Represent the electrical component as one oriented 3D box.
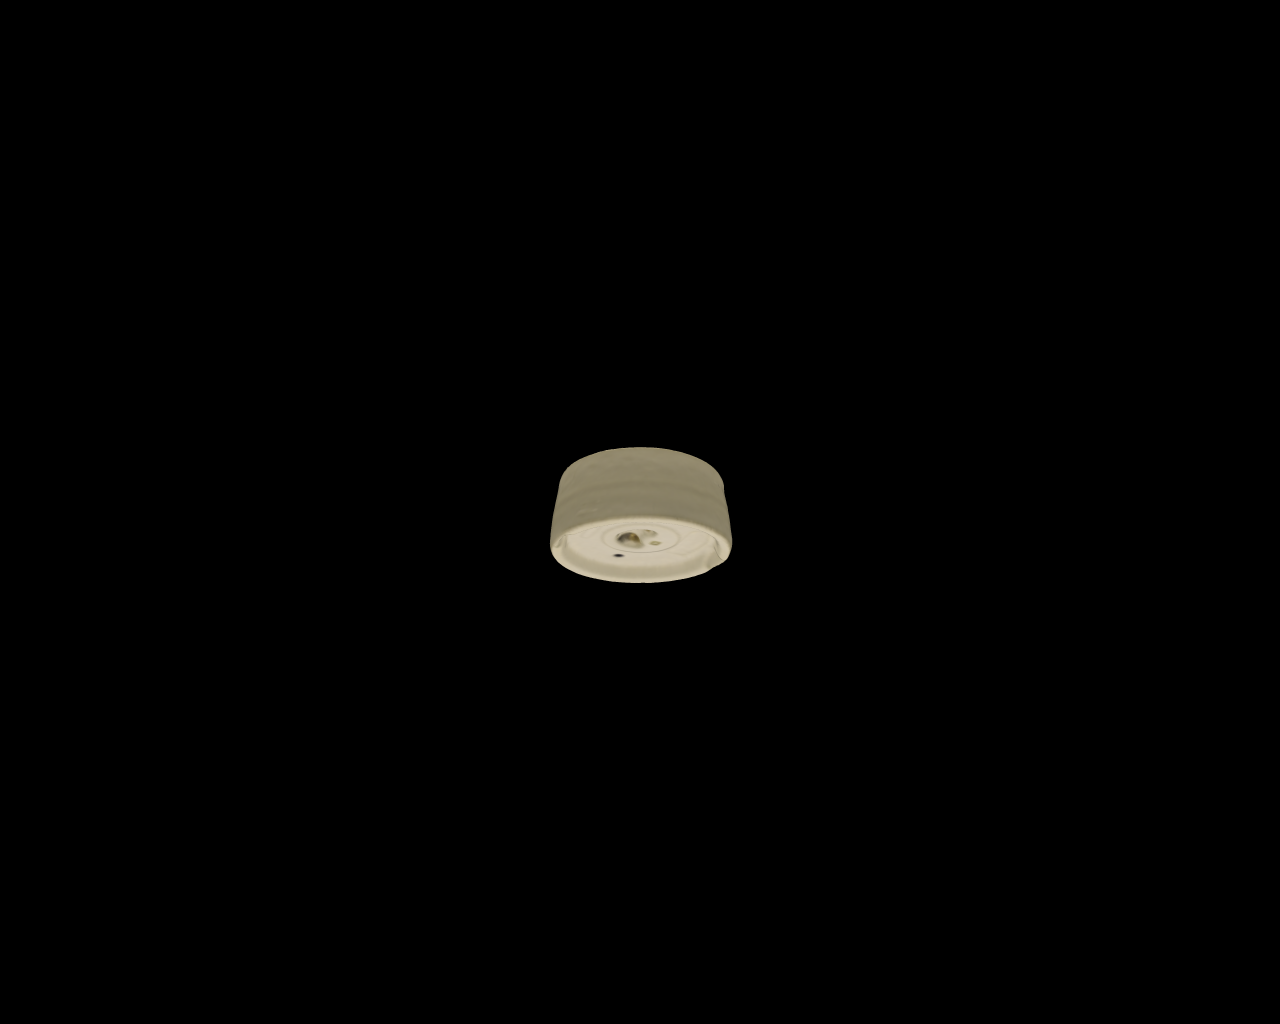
[{"bbox_3d":[0.001,-0.003,0.650,0.108,0.060,0.108,0,-23,0],"label":"electrical component"}]
